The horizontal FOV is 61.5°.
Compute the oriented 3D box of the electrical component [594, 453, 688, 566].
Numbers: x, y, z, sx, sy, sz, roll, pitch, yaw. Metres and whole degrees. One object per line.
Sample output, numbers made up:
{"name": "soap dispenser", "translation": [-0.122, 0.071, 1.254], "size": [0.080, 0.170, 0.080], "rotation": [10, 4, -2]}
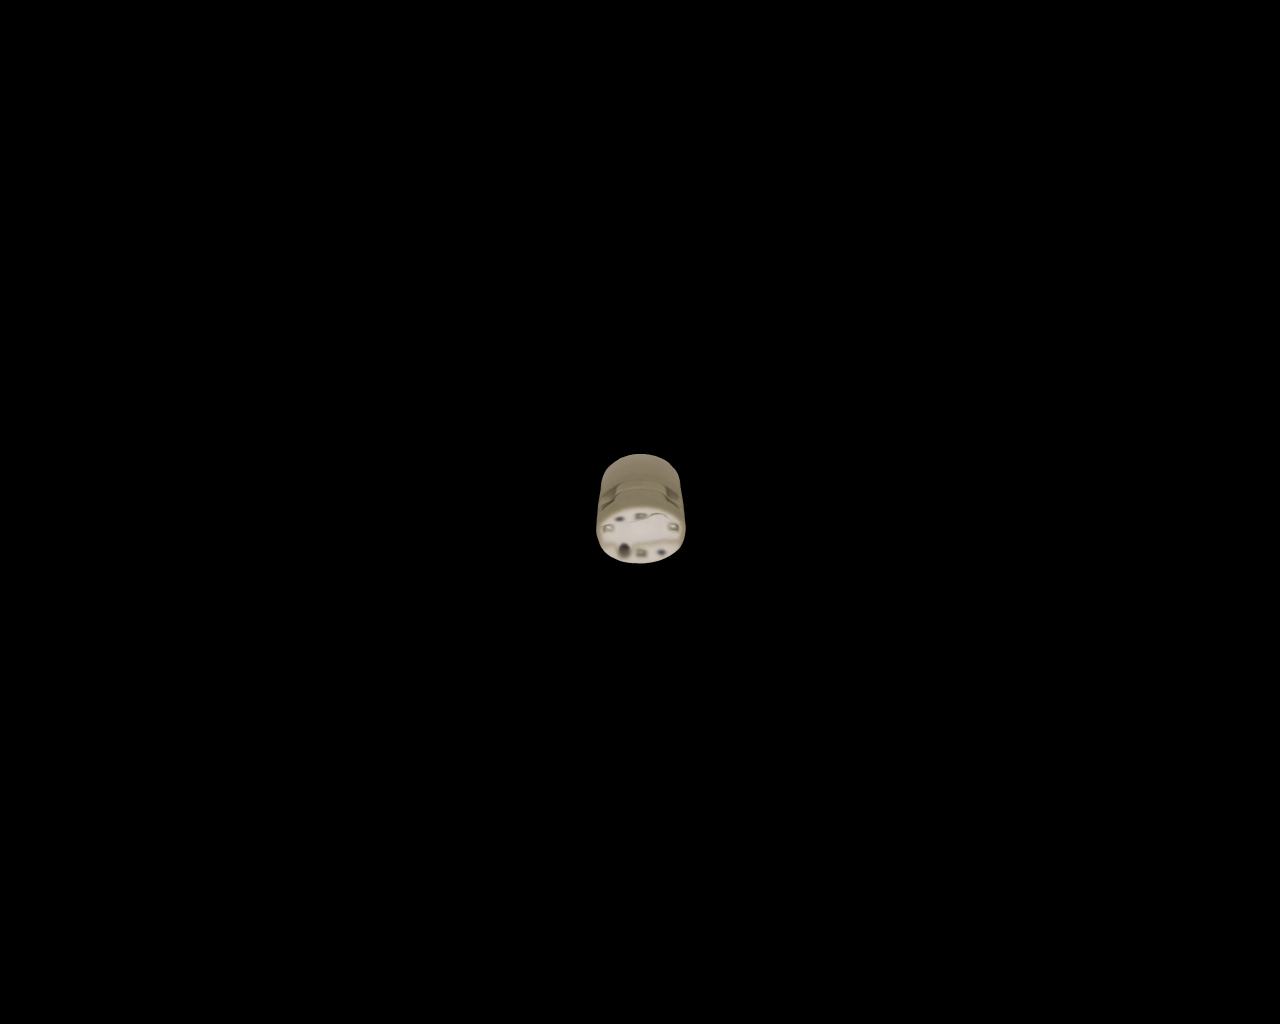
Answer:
{"name": "electrical component", "translation": [0.001, -0.003, 0.650], "size": [0.055, 0.047, 0.055], "rotation": [0, -42, 0]}
